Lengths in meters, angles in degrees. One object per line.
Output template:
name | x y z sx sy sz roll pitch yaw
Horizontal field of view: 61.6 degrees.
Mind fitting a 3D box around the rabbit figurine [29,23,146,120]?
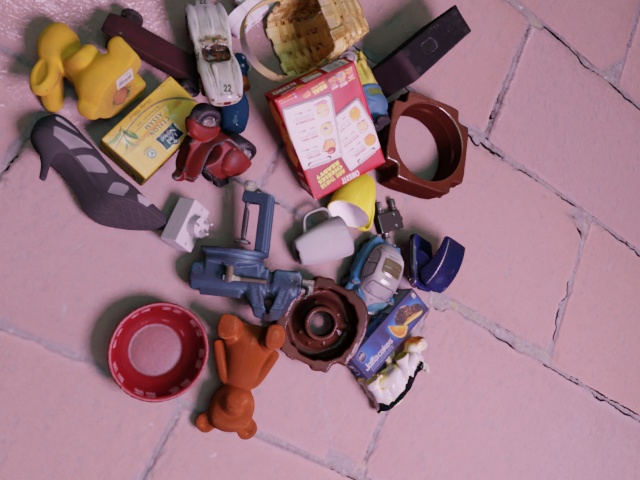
rabbit figurine | -0.401 -0.280 0.892 0.173 0.122 0.162 42 77 1

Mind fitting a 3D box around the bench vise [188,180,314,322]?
bench vise | -0.112 0.017 0.940 0.224 0.129 0.240 5 85 11

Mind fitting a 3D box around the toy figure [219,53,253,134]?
toy figure | -0.162 -0.279 1.014 0.058 0.064 0.154 -3 77 13

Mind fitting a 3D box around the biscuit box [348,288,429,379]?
biscuit box | 0.129 0.185 1.081 0.203 0.059 0.062 -44 101 -23

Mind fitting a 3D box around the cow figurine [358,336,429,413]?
cow figurine | 0.164 0.270 1.081 0.167 0.068 0.098 -33 103 -21

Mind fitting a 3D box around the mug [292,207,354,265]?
mug | -0.002 -0.003 1.038 0.107 0.081 0.109 -23 96 -16

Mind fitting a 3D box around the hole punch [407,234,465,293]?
hole punch | 0.243 0.050 1.113 0.142 0.092 0.115 24 68 -58

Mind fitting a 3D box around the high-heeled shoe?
high-heeled shoe | -0.365 -0.111 0.909 0.248 0.086 0.145 30 38 -37

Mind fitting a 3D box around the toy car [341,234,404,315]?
toy car | 0.120 0.068 1.071 0.109 0.103 0.161 32 73 -19

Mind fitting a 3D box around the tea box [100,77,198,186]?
tea box | -0.287 -0.189 0.939 0.098 0.068 0.169 42 68 -14

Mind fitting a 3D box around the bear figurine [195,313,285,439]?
bear figurine | -0.140 0.237 0.918 0.120 0.132 0.196 16 70 -5

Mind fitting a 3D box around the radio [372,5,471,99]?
radio | 0.214 -0.405 1.162 0.229 0.131 0.073 -45 104 -23

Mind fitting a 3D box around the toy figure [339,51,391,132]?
toy figure | 0.085 -0.304 1.105 0.082 0.089 0.180 -29 79 13

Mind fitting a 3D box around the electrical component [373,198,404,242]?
electrical component | 0.147 -0.039 1.141 0.063 0.021 0.094 -14 88 -26

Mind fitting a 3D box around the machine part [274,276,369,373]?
machine part | 0.001 0.155 1.007 0.179 0.056 0.179 1 87 -10

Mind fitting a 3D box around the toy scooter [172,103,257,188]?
toy scooter | -0.193 -0.145 0.943 0.075 0.183 0.135 29 86 27

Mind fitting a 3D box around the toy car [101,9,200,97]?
toy car | -0.288 -0.333 0.966 0.202 0.053 0.089 23 69 -24

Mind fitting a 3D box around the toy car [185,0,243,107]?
toy car | -0.189 -0.335 0.956 0.073 0.056 0.201 -12 84 -19

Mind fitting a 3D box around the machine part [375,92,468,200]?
machine part | 0.212 -0.199 1.159 0.201 0.087 0.201 14 77 -21
